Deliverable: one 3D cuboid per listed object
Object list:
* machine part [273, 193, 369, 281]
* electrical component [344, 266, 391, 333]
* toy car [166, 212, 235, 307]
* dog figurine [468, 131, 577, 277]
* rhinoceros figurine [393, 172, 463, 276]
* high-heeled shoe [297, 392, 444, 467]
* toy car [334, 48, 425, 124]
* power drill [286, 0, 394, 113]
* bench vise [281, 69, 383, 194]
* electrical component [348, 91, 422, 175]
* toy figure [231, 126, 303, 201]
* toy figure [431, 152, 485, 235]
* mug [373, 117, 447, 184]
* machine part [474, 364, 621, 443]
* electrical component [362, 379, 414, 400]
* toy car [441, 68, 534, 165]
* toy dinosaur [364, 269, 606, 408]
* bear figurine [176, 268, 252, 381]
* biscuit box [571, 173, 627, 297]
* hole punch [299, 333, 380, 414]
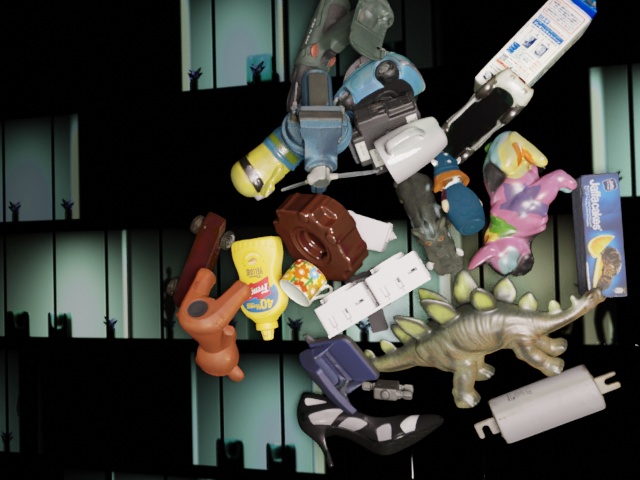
[{"bbox_3d":[-0.002,-0.003,0.934,0.179,0.179,0.056,37,61,11],"label":"machine part"},{"bbox_3d":[0.090,0.111,0.976,0.075,0.047,0.119,-14,85,12],"label":"electrical component"},{"bbox_3d":[-0.229,0.045,1.045,0.089,0.053,0.202,26,98,23],"label":"toy car"},{"bbox_3d":[0.308,-0.047,0.901,0.191,0.108,0.219,42,101,9],"label":"dog figurine"},{"bbox_3d":[0.190,-0.031,0.923,0.073,0.112,0.190,-23,76,9],"label":"rhinoceros figurine"},{"bbox_3d":[0.085,0.315,0.978,0.249,0.086,0.145,-16,54,-5],"label":"high-heeled shoe"},{"bbox_3d":[0.099,-0.281,0.961,0.162,0.109,0.103,-24,59,26],"label":"toy car"},{"bbox_3d":[0.029,-0.329,0.936,0.086,0.207,0.232,20,83,-26],"label":"power drill"},{"bbox_3d":[0.000,-0.148,0.888,0.129,0.240,0.224,-11,61,-9],"label":"bench vise"},{"bbox_3d":[0.115,-0.182,0.939,0.134,0.058,0.114,-17,125,9],"label":"electrical component"},{"bbox_3d":[-0.087,-0.153,1.001,0.089,0.082,0.180,43,100,-1],"label":"toy figure"},{"bbox_3d":[0.221,-0.080,0.885,0.058,0.064,0.154,-44,46,34],"label":"toy figure"},{"bbox_3d":[0.148,-0.156,0.869,0.107,0.109,0.081,-31,68,9],"label":"mug"},{"bbox_3d":[0.374,0.272,0.894,0.243,0.079,0.079,-25,84,12],"label":"machine part"},{"bbox_3d":[0.119,0.267,0.958,0.094,0.063,0.021,2,91,14],"label":"electrical component"},{"bbox_3d":[0.262,-0.197,0.894,0.073,0.056,0.201,45,141,0],"label":"toy car"},{"bbox_3d":[0.228,0.166,0.896,0.471,0.105,0.198,-30,95,26],"label":"toy dinosaur"},{"bbox_3d":[-0.186,0.167,0.999,0.120,0.195,0.132,15,55,24],"label":"bear figurine"},{"bbox_3d":[0.459,-0.008,0.886,0.059,0.063,0.202,-4,89,12],"label":"biscuit box"},{"bbox_3d":[0.022,0.234,0.935,0.142,0.092,0.116,49,144,-15],"label":"hole punch"}]
